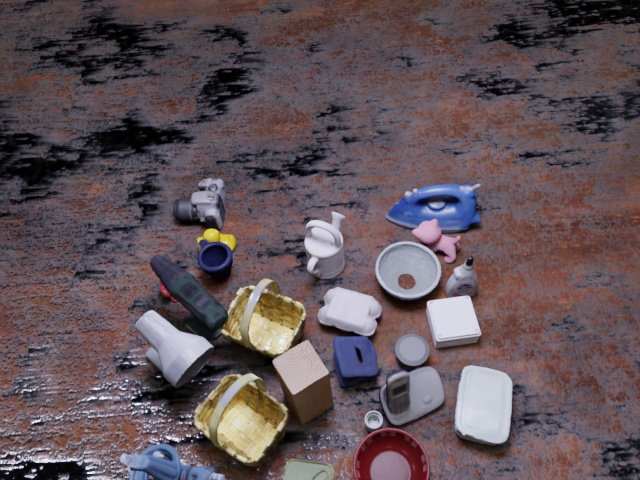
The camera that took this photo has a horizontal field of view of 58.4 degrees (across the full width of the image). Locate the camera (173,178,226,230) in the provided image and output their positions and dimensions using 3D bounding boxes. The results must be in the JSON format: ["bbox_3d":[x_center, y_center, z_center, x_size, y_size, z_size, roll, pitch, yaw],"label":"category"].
[{"bbox_3d":[-0.343,-0.107,1.628,0.136,0.101,0.143,-2,56,3],"label":"camera"}]

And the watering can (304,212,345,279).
[{"bbox_3d":[0.011,0.005,1.473,0.101,0.194,0.173,2,56,5],"label":"watering can"}]

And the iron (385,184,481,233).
[{"bbox_3d":[0.309,-0.103,1.557,0.258,0.141,0.118,-2,56,2],"label":"iron"}]

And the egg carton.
[{"bbox_3d":[0.075,0.180,1.427,0.150,0.069,0.107,13,58,12],"label":"egg carton"}]

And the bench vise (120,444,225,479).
[{"bbox_3d":[-0.306,0.466,1.170,0.207,0.220,0.121,-12,56,-4],"label":"bench vise"}]

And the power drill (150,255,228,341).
[{"bbox_3d":[-0.307,0.153,1.386,0.229,0.208,0.076,34,65,23],"label":"power drill"}]

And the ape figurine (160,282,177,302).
[{"bbox_3d":[-0.386,0.107,1.492,0.078,0.092,0.076,-25,58,-12],"label":"ape figurine"}]

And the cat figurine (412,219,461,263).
[{"bbox_3d":[0.308,-0.007,1.508,0.127,0.118,0.067,15,59,14],"label":"cat figurine"}]

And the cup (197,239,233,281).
[{"bbox_3d":[-0.278,0.057,1.517,0.092,0.095,0.117,-37,61,-19],"label":"cup"}]

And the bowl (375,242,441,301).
[{"bbox_3d":[0.224,0.091,1.473,0.167,0.075,0.167,-2,56,3],"label":"bowl"}]

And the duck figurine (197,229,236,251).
[{"bbox_3d":[-0.284,0.002,1.560,0.104,0.086,0.077,-16,57,-6],"label":"duck figurine"}]

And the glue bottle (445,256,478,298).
[{"bbox_3d":[0.356,0.089,1.407,0.078,0.173,0.037,-9,56,-2],"label":"glue bottle"}]

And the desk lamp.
[{"bbox_3d":[-0.335,0.257,1.316,0.202,0.214,0.118,33,64,23],"label":"desk lamp"}]

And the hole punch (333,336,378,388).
[{"bbox_3d":[0.084,0.278,1.348,0.101,0.091,0.108,-13,56,-5],"label":"hole punch"}]

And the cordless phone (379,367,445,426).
[{"bbox_3d":[0.203,0.323,1.254,0.148,0.185,0.094,-24,58,-11],"label":"cordless phone"}]
